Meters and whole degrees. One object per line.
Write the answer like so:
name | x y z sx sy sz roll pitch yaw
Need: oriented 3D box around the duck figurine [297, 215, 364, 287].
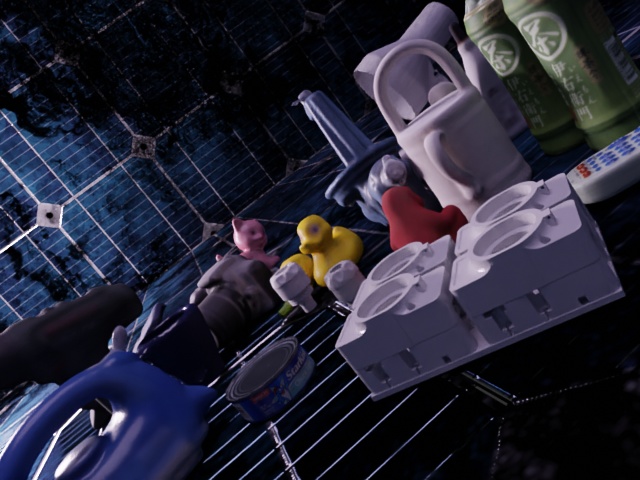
duck figurine | 0.007 0.003 0.774 0.077 0.086 0.105 -30 14 34

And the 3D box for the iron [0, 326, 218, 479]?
iron | -0.220 0.204 0.514 0.118 0.141 0.259 -24 17 49

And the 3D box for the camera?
camera | -0.146 0.095 0.835 0.143 0.101 0.137 -28 15 40

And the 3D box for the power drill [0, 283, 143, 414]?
power drill | -0.282 0.169 0.675 0.230 0.208 0.075 -44 14 -32

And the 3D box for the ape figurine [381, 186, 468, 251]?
ape figurine | 0.095 -0.014 0.554 0.077 0.092 0.076 -27 15 43

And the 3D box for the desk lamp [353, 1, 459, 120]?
desk lamp | 0.187 -0.249 0.909 0.203 0.214 0.118 -38 11 -4

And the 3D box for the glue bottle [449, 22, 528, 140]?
glue bottle | 0.226 -0.218 0.770 0.078 0.173 0.037 -37 12 1

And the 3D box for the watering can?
watering can | 0.133 -0.125 0.621 0.101 0.194 0.173 -36 11 8

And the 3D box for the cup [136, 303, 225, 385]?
cup | -0.171 0.148 0.710 0.091 0.095 0.118 -29 14 36

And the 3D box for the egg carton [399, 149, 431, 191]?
egg carton | 0.166 -0.116 0.806 0.107 0.069 0.150 -40 11 -12

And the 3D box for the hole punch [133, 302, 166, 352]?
hole punch | -0.282 0.171 0.971 0.101 0.091 0.108 -38 11 -4

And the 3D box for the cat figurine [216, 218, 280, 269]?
cat figurine | -0.143 0.016 1.101 0.128 0.118 0.067 -43 13 -26

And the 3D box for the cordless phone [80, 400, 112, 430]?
cordless phone | -0.384 0.199 0.930 0.094 0.185 0.147 -40 12 -15

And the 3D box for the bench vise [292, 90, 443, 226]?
bench vise | 0.060 -0.112 0.726 0.122 0.220 0.207 -42 12 -21
